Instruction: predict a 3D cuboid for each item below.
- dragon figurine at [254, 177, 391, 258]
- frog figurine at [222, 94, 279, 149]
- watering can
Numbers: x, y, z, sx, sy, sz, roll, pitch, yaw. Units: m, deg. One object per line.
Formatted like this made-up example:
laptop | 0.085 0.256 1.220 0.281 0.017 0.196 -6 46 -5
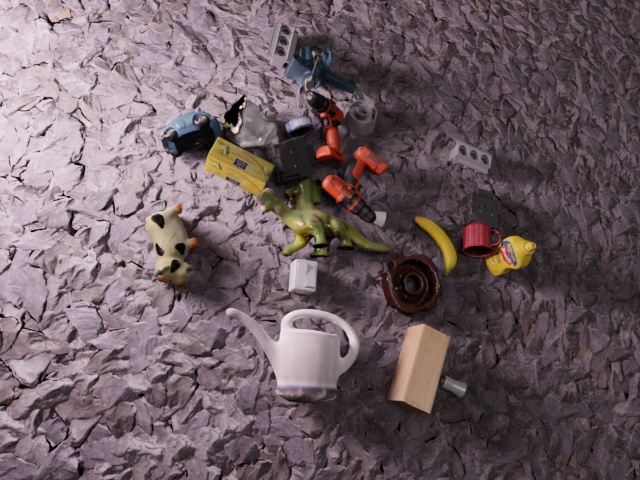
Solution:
dragon figurine | 0.004 -0.072 1.424 0.120 0.410 0.247 -39 55 50
frog figurine | -0.191 -0.317 1.452 0.121 0.140 0.158 -20 151 31
watering can | -0.068 0.280 1.267 0.347 0.228 0.102 9 161 -15
